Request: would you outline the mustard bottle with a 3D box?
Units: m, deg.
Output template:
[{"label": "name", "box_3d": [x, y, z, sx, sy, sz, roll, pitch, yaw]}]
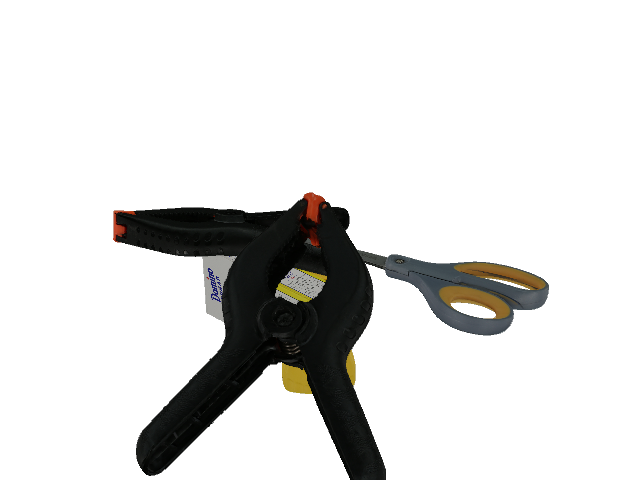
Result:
[{"label": "mustard bottle", "box_3d": [-0.001, 0.102, 1.378, 0.096, 0.192, 0.058, -1, 19, -5]}]

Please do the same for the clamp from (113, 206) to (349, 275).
[{"label": "clamp", "box_3d": [-0.071, -0.004, 0.902, 0.210, 0.036, 0.164, 2, 13, -5]}]

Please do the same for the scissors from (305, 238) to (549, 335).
[{"label": "scissors", "box_3d": [0.059, 0.029, 0.762, 0.202, 0.016, 0.096, 8, 26, 14]}]

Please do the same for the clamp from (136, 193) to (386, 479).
[{"label": "clamp", "box_3d": [-0.008, 0.055, 0.539, 0.120, 0.171, 0.039, 17, -28, 10]}]

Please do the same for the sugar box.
[{"label": "sugar box", "box_3d": [-0.050, 0.065, 1.138, 0.176, 0.093, 0.048, 27, 40, 36]}]
